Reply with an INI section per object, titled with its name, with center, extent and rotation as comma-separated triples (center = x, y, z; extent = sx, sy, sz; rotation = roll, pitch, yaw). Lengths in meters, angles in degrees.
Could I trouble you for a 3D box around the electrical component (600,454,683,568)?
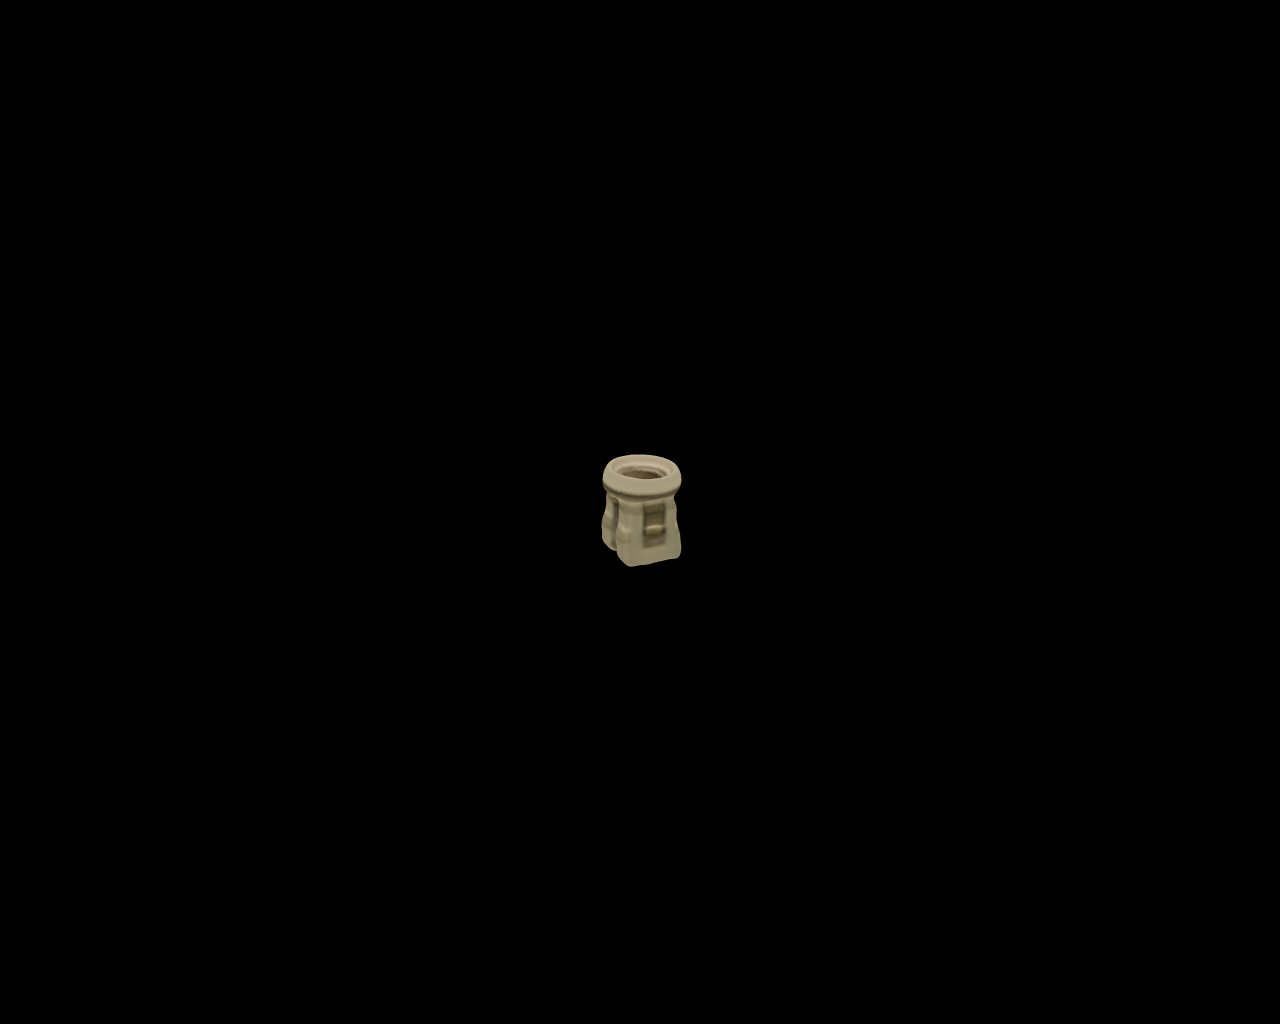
[electrical component]
center = 0.001, -0.003, 0.650
extent = 0.048, 0.055, 0.066
rotation = -10, 24, -22
